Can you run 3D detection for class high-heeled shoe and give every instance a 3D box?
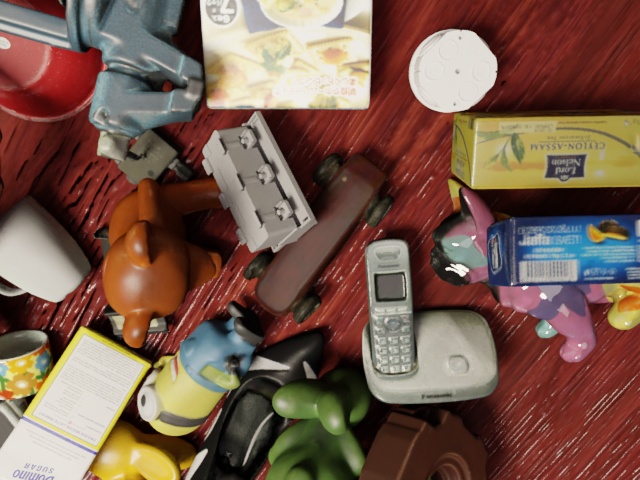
[{"bbox_3d":[-0.077,0.217,0.606,0.086,0.145,0.248,33,107,-9],"label":"high-heeled shoe"}]

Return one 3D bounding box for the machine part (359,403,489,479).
[{"bbox_3d":[0.117,0.267,0.572,0.056,0.179,0.179,-9,112,49],"label":"machine part"}]

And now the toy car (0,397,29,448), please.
[{"bbox_3d":[-0.384,0.236,0.670,0.073,0.056,0.201,-31,102,17],"label":"toy car"}]

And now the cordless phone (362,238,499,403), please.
[{"bbox_3d":[0.117,0.083,0.594,0.147,0.089,0.184,-5,102,3],"label":"cordless phone"}]

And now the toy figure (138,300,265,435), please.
[{"bbox_3d":[-0.136,0.155,0.624,0.180,0.082,0.089,-43,99,11],"label":"toy figure"}]

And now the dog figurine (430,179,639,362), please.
[{"bbox_3d":[0.225,0.007,0.554,0.191,0.108,0.219,-41,99,13],"label":"dog figurine"}]

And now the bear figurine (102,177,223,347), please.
[{"bbox_3d":[-0.136,0.009,0.503,0.132,0.196,0.120,-2,106,-25],"label":"bear figurine"}]

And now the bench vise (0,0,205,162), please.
[{"bbox_3d":[-0.215,-0.189,0.468,0.241,0.129,0.223,13,102,-14],"label":"bench vise"}]

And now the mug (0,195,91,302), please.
[{"bbox_3d":[-0.319,0.024,0.591,0.109,0.081,0.107,-42,109,7],"label":"mug"}]

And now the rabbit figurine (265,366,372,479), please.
[{"bbox_3d":[0.000,0.211,0.594,0.121,0.170,0.158,5,143,25],"label":"rabbit figurine"}]

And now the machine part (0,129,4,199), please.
[{"bbox_3d":[-0.382,-0.076,0.503,0.201,0.087,0.201,-48,67,29],"label":"machine part"}]

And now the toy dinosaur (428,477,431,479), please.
[{"bbox_3d":[0.017,0.404,0.686,0.198,0.105,0.471,43,95,-3],"label":"toy dinosaur"}]

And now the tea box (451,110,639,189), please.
[{"bbox_3d":[0.223,-0.091,0.527,0.170,0.098,0.068,-1,106,4],"label":"tea box"}]

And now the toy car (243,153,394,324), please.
[{"bbox_3d":[-0.001,-0.002,0.585,0.089,0.053,0.202,39,104,12],"label":"toy car"}]

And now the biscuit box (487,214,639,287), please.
[{"bbox_3d":[0.253,0.009,0.471,0.203,0.063,0.059,-1,87,0],"label":"biscuit box"}]

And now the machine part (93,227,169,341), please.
[{"bbox_3d":[-0.221,0.050,0.618,0.084,0.039,0.138,-8,109,13],"label":"machine part"}]

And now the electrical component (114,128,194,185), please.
[{"bbox_3d":[-0.186,-0.086,0.582,0.094,0.021,0.063,40,104,-10],"label":"electrical component"}]

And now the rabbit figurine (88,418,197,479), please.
[{"bbox_3d":[-0.238,0.297,0.657,0.162,0.122,0.173,-21,87,5],"label":"rabbit figurine"}]
